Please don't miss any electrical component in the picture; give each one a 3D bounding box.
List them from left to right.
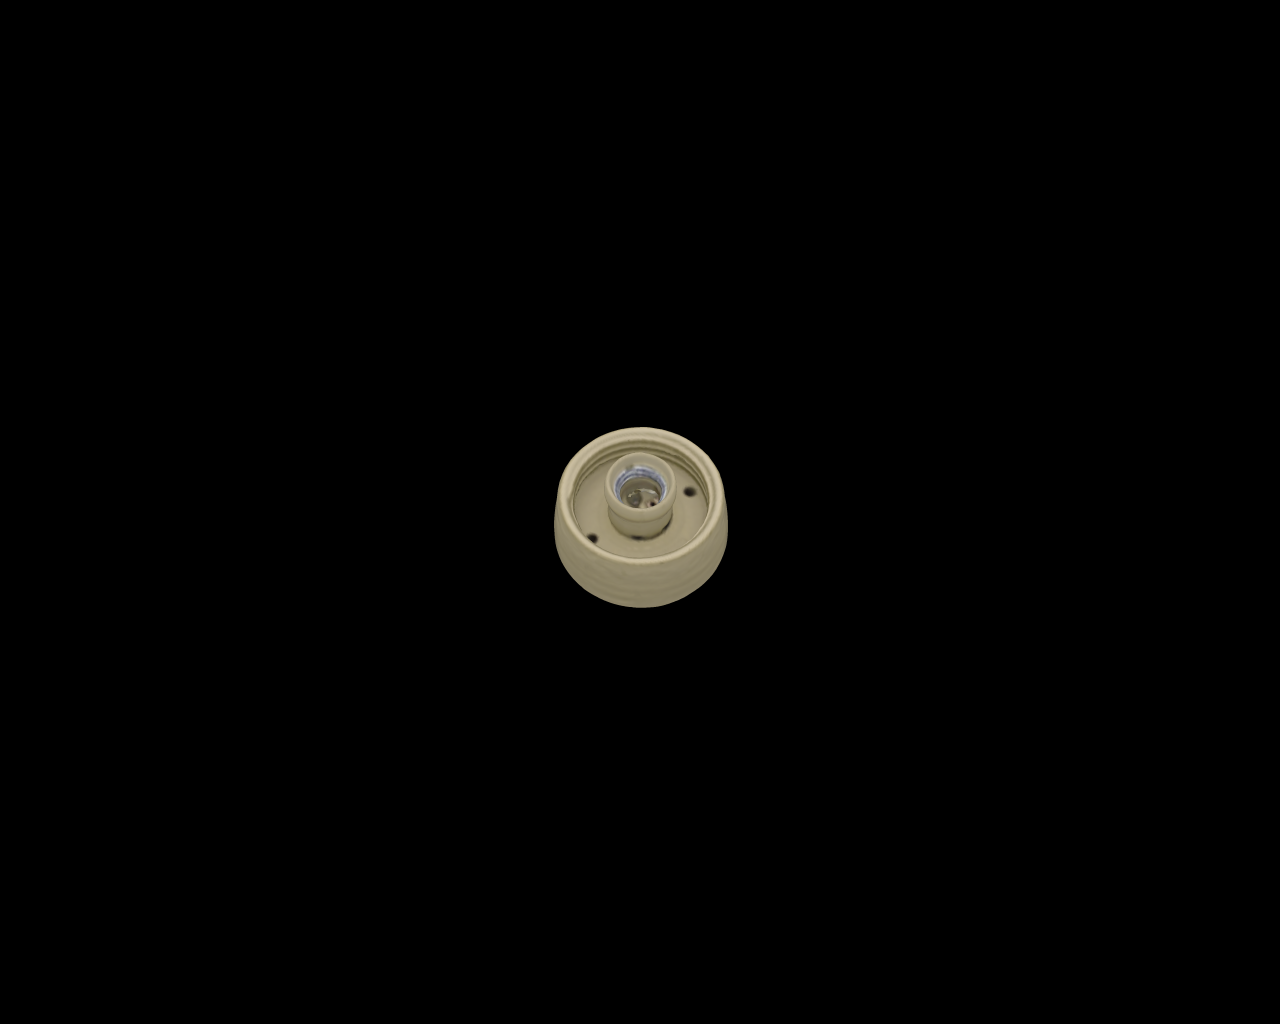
[{"bbox_3d":[0.001,-0.003,0.650,0.108,0.108,0.060,0,-32,0],"label":"electrical component"}]
